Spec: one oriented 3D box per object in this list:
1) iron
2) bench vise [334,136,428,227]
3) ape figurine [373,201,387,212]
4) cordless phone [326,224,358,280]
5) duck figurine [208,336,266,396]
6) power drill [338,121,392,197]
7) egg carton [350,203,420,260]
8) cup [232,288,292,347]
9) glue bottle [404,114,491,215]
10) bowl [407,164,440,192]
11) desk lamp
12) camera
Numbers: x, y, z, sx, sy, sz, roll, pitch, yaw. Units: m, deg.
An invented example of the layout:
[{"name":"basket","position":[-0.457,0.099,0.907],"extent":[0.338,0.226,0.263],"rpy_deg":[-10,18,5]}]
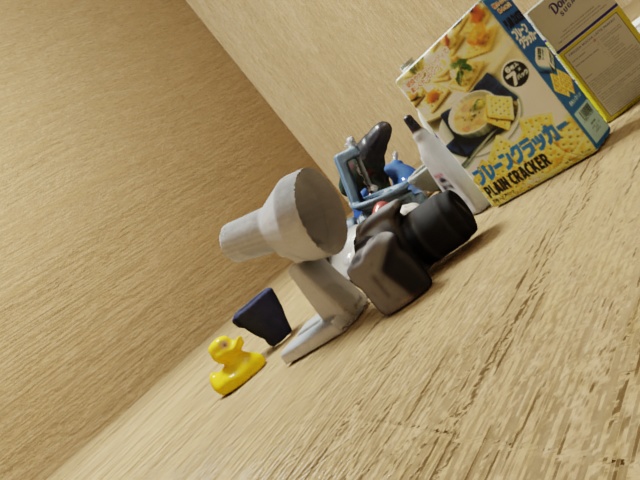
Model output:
[{"name":"iron","position":[0.155,-0.105,1.430],"extent":[0.259,0.141,0.118],"rpy_deg":[-40,3,-20]},{"name":"bench vise","position":[0.079,-0.077,1.120],"extent":[0.207,0.220,0.121],"rpy_deg":[-39,3,0]},{"name":"ape figurine","position":[0.125,-0.026,0.996],"extent":[0.076,0.092,0.077],"rpy_deg":[-40,3,-27]},{"name":"cordless phone","position":[0.010,0.004,1.066],"extent":[0.147,0.185,0.094],"rpy_deg":[-37,3,29]},{"name":"duck figurine","position":[-0.156,0.207,0.979],"extent":[0.104,0.086,0.077],"rpy_deg":[-38,3,17]},{"name":"power drill","position":[0.139,-0.125,1.234],"extent":[0.076,0.208,0.229],"rpy_deg":[-41,3,-34]},{"name":"egg carton","position":[0.112,0.005,0.878],"extent":[0.150,0.069,0.107],"rpy_deg":[-39,3,11]},{"name":"cup","position":[-0.108,0.157,1.075],"extent":[0.117,0.095,0.092],"rpy_deg":[-37,3,35]},{"name":"glue bottle","position":[0.177,-0.111,0.826],"extent":[0.037,0.173,0.078],"rpy_deg":[-39,3,-11]},{"name":"bowl","position":[0.285,-0.161,1.303],"extent":[0.167,0.075,0.167],"rpy_deg":[-39,2,2]},{"name":"desk lamp","position":[-0.030,0.033,0.789],"extent":[0.203,0.213,0.118],"rpy_deg":[-37,3,33]},{"name":"camera","position":[0.109,-0.002,0.687],"extent":[0.136,0.101,0.143],"rpy_deg":[-38,3,28]}]
